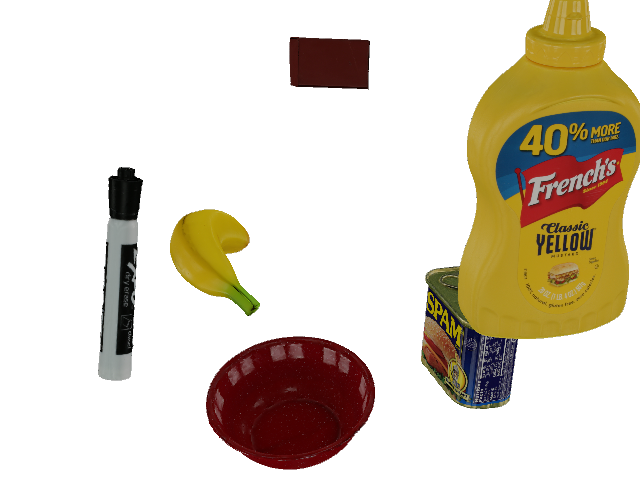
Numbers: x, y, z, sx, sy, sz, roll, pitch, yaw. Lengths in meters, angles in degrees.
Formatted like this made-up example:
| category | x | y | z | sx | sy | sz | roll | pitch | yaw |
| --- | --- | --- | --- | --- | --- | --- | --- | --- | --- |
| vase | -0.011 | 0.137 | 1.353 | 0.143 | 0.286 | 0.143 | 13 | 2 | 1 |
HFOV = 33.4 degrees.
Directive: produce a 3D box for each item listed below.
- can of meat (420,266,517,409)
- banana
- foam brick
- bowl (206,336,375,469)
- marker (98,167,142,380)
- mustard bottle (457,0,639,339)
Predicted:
| category | x | y | z | sx | sy | sz | roll | pitch | yaw |
| --- | --- | --- | --- | --- | --- | --- | --- | --- | --- |
| can of meat | 0.125 | 0.082 | 0.900 | 0.057 | 0.084 | 0.102 | -6 | 27 | -18 |
| banana | -0.083 | 0.008 | 0.810 | 0.037 | 0.069 | 0.198 | -41 | 15 | 7 |
| foam brick | 0.009 | -0.186 | 1.121 | 0.078 | 0.051 | 0.053 | 0 | 11 | -10 |
| bowl | -0.026 | 0.166 | 1.024 | 0.162 | 0.055 | 0.162 | -4 | 37 | 3 |
| marker | -0.113 | 0.019 | 0.604 | 0.020 | 0.121 | 0.020 | 5 | 10 | -1 |
| mustard bottle | 0.128 | -0.041 | 0.587 | 0.096 | 0.192 | 0.058 | -5 | 27 | -8 |
